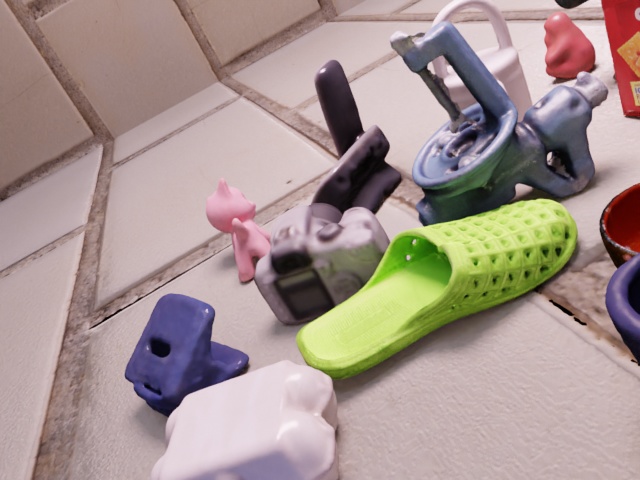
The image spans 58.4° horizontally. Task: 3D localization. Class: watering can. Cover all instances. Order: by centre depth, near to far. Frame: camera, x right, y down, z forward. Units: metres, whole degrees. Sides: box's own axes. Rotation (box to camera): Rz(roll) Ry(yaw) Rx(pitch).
[{"bbox_3d":[0.190,-0.197,0.698,0.101,0.194,0.172,-33,27,-10],"label":"watering can"}]

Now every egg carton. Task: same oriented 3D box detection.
[{"bbox_3d":[-0.056,0.157,0.438,0.150,0.069,0.107,-22,27,12],"label":"egg carton"}]

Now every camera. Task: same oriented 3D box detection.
[{"bbox_3d":[0.006,0.002,0.622,0.143,0.101,0.137,-19,28,17],"label":"camera"}]

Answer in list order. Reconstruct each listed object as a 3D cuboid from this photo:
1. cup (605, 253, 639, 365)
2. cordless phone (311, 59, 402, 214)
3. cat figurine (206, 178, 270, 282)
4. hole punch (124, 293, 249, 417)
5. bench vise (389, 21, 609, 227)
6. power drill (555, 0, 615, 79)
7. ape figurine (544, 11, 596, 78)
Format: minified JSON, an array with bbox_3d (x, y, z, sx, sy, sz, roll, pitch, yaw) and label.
[{"bbox_3d":[0.228,0.051,0.327,0.118,0.095,0.091,-37,28,-18],"label":"cup"},{"bbox_3d":[0.018,-0.125,0.743,0.093,0.185,0.148,-5,34,38],"label":"cordless phone"},{"bbox_3d":[-0.111,-0.024,0.760,0.067,0.118,0.127,-30,26,-4],"label":"cat figurine"},{"bbox_3d":[-0.142,0.116,0.570,0.108,0.091,0.101,3,40,47],"label":"hole punch"},{"bbox_3d":[0.166,-0.130,0.571,0.207,0.220,0.121,-32,27,-9],"label":"bench vise"},{"bbox_3d":[0.398,-0.312,0.688,0.229,0.209,0.075,-27,26,3],"label":"power drill"},{"bbox_3d":[0.345,-0.278,0.812,0.078,0.092,0.076,-36,27,-16],"label":"ape figurine"}]
